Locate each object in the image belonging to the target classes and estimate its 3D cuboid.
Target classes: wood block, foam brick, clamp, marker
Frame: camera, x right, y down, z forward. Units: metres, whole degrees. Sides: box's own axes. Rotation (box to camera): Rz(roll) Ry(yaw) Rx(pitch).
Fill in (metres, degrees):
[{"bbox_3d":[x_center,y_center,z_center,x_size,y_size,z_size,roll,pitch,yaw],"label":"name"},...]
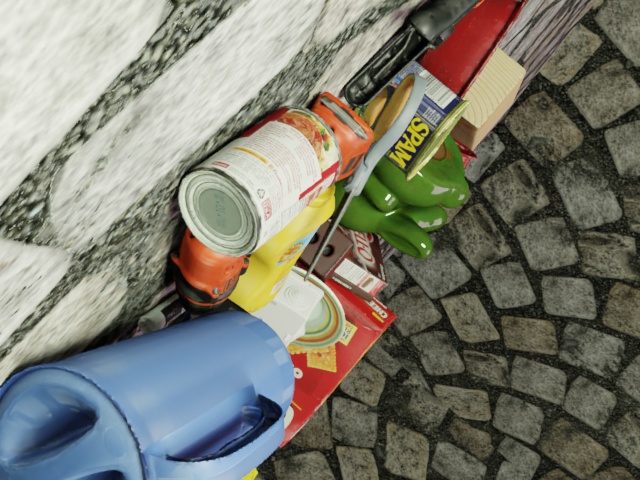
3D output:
[{"bbox_3d":[0.192,-0.187,1.360,0.091,0.090,0.206,-49,173,2],"label":"wood block"},{"bbox_3d":[-0.008,0.001,1.174,0.053,0.078,0.051,-50,173,-7],"label":"foam brick"},{"bbox_3d":[0.097,-0.185,0.910,0.171,0.039,0.120,-47,-171,-31],"label":"clamp"},{"bbox_3d":[-0.122,0.054,0.956,0.020,0.020,0.121,-52,173,30],"label":"marker"}]

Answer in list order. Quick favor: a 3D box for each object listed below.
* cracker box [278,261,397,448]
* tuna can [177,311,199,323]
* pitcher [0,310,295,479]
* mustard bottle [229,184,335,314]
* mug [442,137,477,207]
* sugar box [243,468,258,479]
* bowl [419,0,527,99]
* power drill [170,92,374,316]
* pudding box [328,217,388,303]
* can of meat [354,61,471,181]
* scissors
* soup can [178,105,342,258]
[{"bbox_3d":[-0.037,0.121,1.300,0.214,0.164,0.072,-52,171,22],"label":"cracker box"},{"bbox_3d":[-0.109,0.074,1.103,0.086,0.034,0.086,-47,173,-8],"label":"tuna can"},{"bbox_3d":[-0.107,0.129,0.781,0.145,0.149,0.242,-48,167,25],"label":"pitcher"},{"bbox_3d":[-0.034,-0.009,1.008,0.096,0.058,0.192,-44,173,-43],"label":"mustard bottle"},{"bbox_3d":[0.128,-0.096,1.320,0.081,0.093,0.117,-61,-145,16],"label":"mug"},{"bbox_3d":[-0.114,0.197,1.058,0.048,0.093,0.176,-57,164,-23],"label":"sugar box"},{"bbox_3d":[0.141,-0.189,1.076,0.162,0.055,0.162,-56,180,0],"label":"bowl"},{"bbox_3d":[-0.044,-0.022,0.865,0.187,0.057,0.185,-48,177,-20],"label":"power drill"},{"bbox_3d":[0.031,0.012,1.269,0.039,0.090,0.113,-49,-157,25],"label":"pudding box"},{"bbox_3d":[0.082,-0.120,1.020,0.057,0.084,0.102,-45,173,-34],"label":"can of meat"},{"bbox_3d":[0.030,-0.062,0.945,0.202,0.016,0.096,-57,-160,8],"label":"scissors"},{"bbox_3d":[-0.040,-0.041,0.727,0.102,0.068,0.069,-42,171,-44],"label":"soup can"}]
